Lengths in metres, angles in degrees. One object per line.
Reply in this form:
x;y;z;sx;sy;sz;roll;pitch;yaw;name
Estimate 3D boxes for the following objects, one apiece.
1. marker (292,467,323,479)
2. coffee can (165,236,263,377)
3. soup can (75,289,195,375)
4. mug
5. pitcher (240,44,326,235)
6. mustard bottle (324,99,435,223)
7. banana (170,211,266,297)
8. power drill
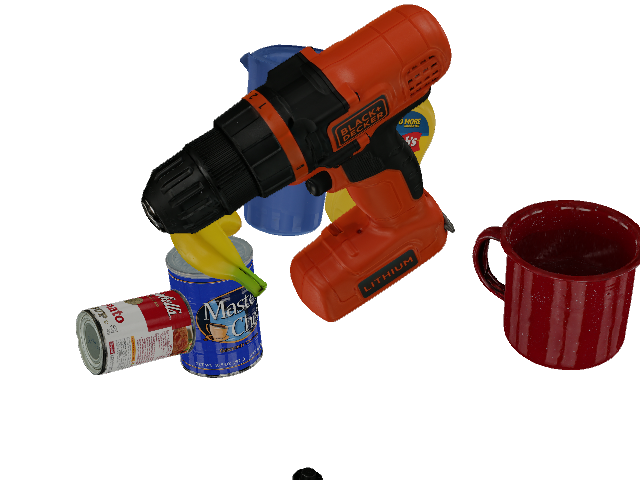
-0.013;0.192;0.680;0.020;0.121;0.020;5;32;-3;marker
-0.126;0.078;1.278;0.103;0.140;0.103;-4;26;2;coffee can
-0.186;0.092;1.076;0.102;0.068;0.069;-12;7;-34;soup can
0.154;0.028;0.713;0.117;0.081;0.093;19;40;30;mug
-0.030;-0.132;1.426;0.144;0.243;0.149;-3;24;-22;pitcher
0.066;-0.104;1.086;0.096;0.192;0.058;3;27;-14;mustard bottle
-0.084;-0.004;0.812;0.069;0.037;0.198;44;6;-17;banana
0.001;-0.027;0.615;0.184;0.057;0.187;-33;-32;-7;power drill
